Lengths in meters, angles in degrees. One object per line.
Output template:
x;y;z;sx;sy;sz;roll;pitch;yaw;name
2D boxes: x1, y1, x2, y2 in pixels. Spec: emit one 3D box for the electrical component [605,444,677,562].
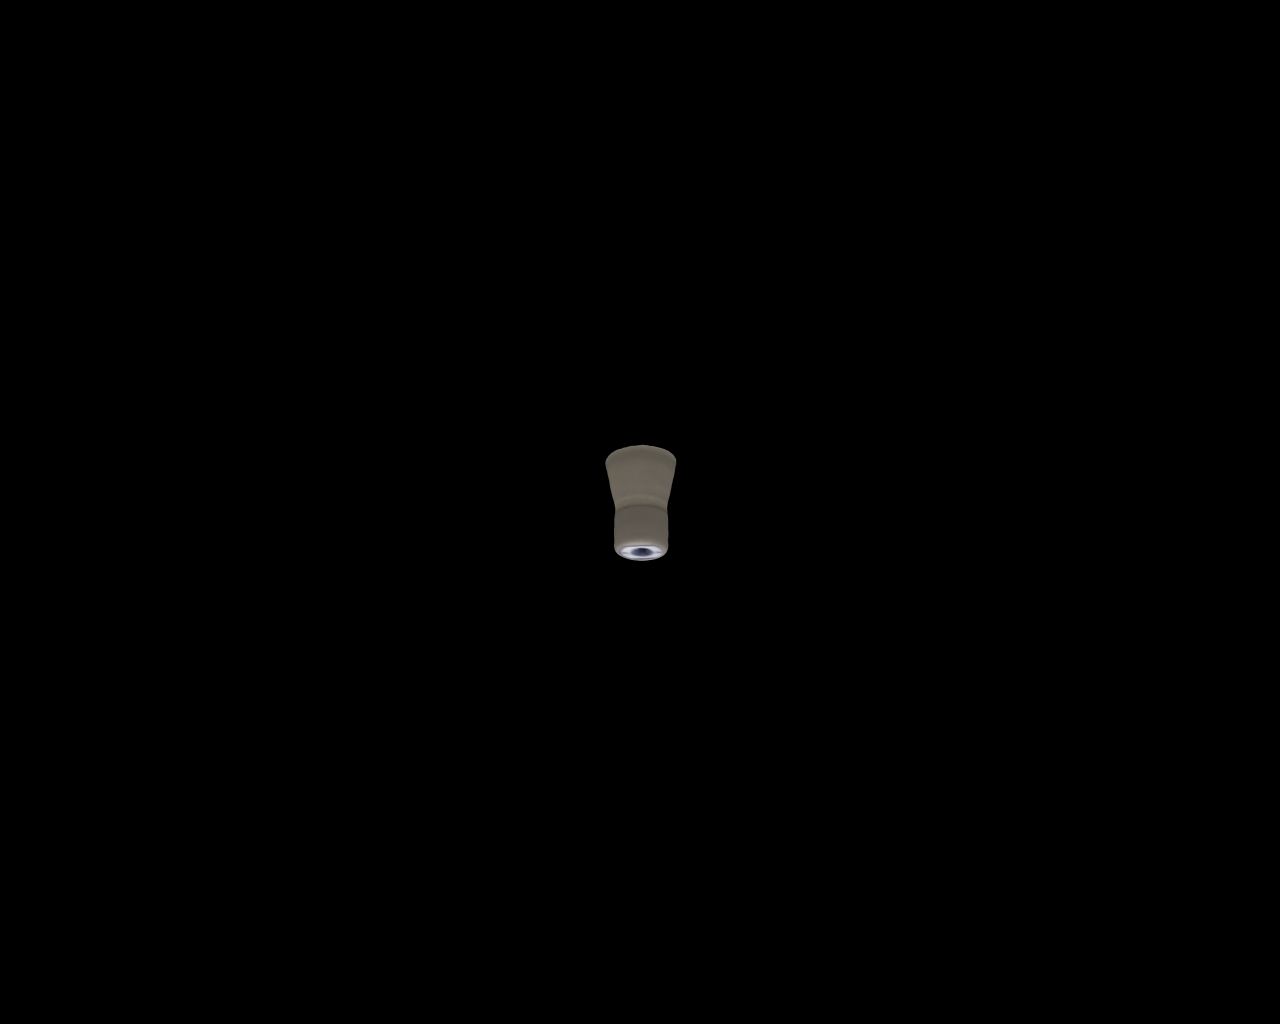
0.001;-0.003;0.650;0.044;0.065;0.044;0;-23;0;electrical component
